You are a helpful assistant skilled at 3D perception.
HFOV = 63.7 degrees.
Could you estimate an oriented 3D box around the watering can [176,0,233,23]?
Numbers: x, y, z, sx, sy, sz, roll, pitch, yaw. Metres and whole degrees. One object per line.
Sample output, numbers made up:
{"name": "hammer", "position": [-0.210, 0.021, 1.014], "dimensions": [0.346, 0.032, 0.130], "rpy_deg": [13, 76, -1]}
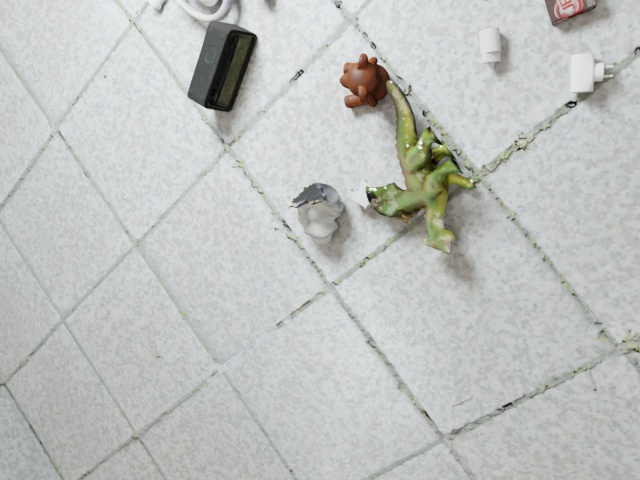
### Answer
{"name": "watering can", "position": [-0.345, -0.752, 1.395], "dimensions": [0.350, 0.105, 0.221], "rpy_deg": [47, 114, 10]}

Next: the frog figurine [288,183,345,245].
{"name": "frog figurine", "position": [0.004, -0.069, 1.373], "dimensions": [0.136, 0.126, 0.156], "rpy_deg": [-20, 128, 18]}

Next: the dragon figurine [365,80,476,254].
{"name": "dragon figurine", "position": [0.209, -0.151, 1.231], "dimensions": [0.240, 0.123, 0.412], "rpy_deg": [-39, 82, 23]}
